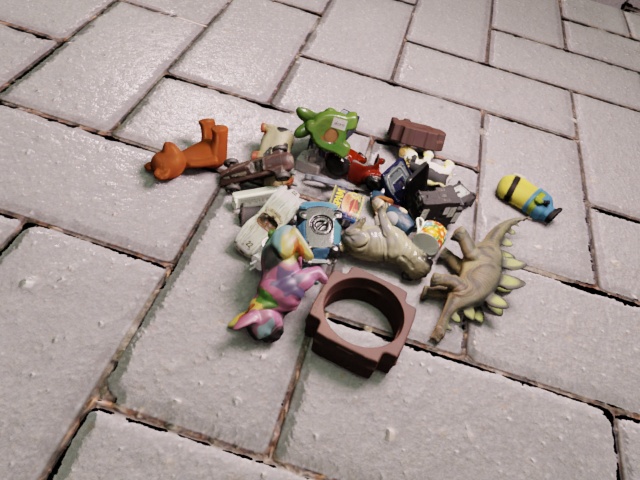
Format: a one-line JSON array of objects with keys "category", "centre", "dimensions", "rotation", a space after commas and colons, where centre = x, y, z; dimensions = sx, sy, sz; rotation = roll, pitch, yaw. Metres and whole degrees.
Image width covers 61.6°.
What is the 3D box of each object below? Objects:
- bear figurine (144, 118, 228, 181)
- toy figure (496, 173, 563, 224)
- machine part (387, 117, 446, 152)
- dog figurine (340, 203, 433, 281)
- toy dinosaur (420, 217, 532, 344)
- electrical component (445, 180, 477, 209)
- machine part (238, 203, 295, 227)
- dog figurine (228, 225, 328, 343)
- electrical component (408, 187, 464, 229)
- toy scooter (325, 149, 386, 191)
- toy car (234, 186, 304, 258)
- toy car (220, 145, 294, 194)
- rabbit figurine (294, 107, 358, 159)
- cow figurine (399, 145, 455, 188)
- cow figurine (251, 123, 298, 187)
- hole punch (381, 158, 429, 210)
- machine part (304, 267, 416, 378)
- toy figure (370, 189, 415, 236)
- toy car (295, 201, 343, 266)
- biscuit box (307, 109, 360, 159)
[{"category": "bear figurine", "centre": [-0.336, -0.223, 1.341], "dimensions": [0.196, 0.131, 0.120], "rotation": [-12, 30, -29]}, {"category": "toy figure", "centre": [0.579, -0.117, 1.497], "dimensions": [0.089, 0.082, 0.180], "rotation": [-28, 63, -35]}, {"category": "machine part", "centre": [0.282, -0.308, 1.566], "dimensions": [0.179, 0.056, 0.179], "rotation": [12, 21, -5]}, {"category": "dog figurine", "centre": [0.150, 0.035, 1.257], "dimensions": [0.172, 0.121, 0.190], "rotation": [-34, 78, 2]}, {"category": "toy dinosaur", "centre": [0.380, 0.068, 1.275], "dimensions": [0.199, 0.105, 0.471], "rotation": [33, 58, 6]}, {"category": "electrical component", "centre": [0.361, -0.109, 1.458], "dimensions": [0.119, 0.047, 0.075], "rotation": [-29, 61, -32]}, {"category": "machine part", "centre": [-0.129, -0.063, 1.306], "dimensions": [0.139, 0.039, 0.084], "rotation": [-3, 58, -19]}, {"category": "dog figurine", "centre": [-0.103, 0.097, 1.090], "dimensions": [0.219, 0.108, 0.191], "rotation": [-35, 99, -18]}, {"category": "electrical component", "centre": [0.296, -0.076, 1.368], "dimensions": [0.134, 0.114, 0.058], "rotation": [-2, 54, -19]}, {"category": "toy scooter", "centre": [0.111, -0.206, 1.466], "dimensions": [0.184, 0.075, 0.135], "rotation": [28, 45, 10]}, {"category": "toy car", "centre": [-0.117, -0.044, 1.245], "dimensions": [0.073, 0.056, 0.202], "rotation": [41, 69, 0]}, {"category": "toy car", "centre": [-0.161, -0.175, 1.326], "dimensions": [0.202, 0.053, 0.089], "rotation": [-10, 75, 16]}, {"category": "rabbit figurine", "centre": [0.011, -0.292, 1.419], "dimensions": [0.159, 0.121, 0.170], "rotation": [5, 21, -5]}, {"category": "cow figurine", "centre": [0.288, -0.200, 1.511], "dimensions": [0.167, 0.068, 0.098], "rotation": [27, 54, 12]}, {"category": "cow figurine", "centre": [-0.112, -0.208, 1.401], "dimensions": [0.127, 0.085, 0.195], "rotation": [7, 61, 7]}, {"category": "hole punch", "centre": [0.223, -0.146, 1.416], "dimensions": [0.092, 0.115, 0.142], "rotation": [21, 46, 29]}, {"category": "machine part", "centre": [0.083, 0.169, 1.118], "dimensions": [0.201, 0.087, 0.201], "rotation": [24, 50, 9]}, {"category": "toy figure", "centre": [0.176, -0.073, 1.366], "dimensions": [0.064, 0.057, 0.155], "rotation": [-43, 64, 1]}, {"category": "toy car", "centre": [-0.003, -0.004, 1.237], "dimensions": [0.109, 0.102, 0.161], "rotation": [-1, 64, -5]}, {"category": "biscuit box", "centre": [0.039, -0.301, 1.539], "dimensions": [0.059, 0.062, 0.203], "rotation": [30, 49, 14]}]
